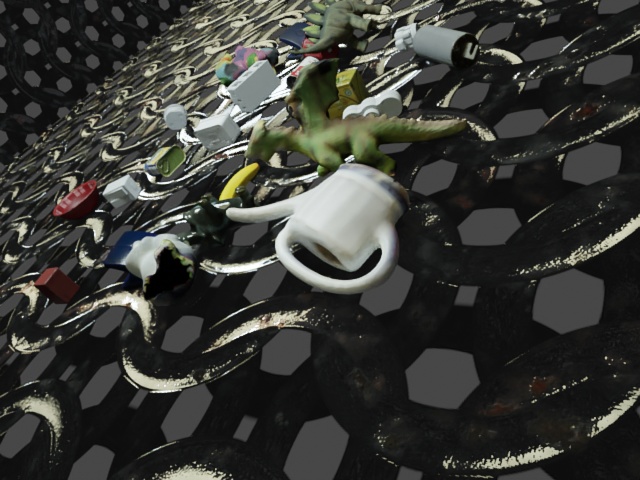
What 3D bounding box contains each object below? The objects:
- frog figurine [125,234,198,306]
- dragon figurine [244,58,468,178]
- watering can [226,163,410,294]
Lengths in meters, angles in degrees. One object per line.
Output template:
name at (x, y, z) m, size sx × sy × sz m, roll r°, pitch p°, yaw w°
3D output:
frog figurine at (-0.317, 0.056, 1.022) m, size 0.123 × 0.137 × 0.159 m, roll 0°, pitch 3°, yaw -32°
dragon figurine at (0.044, -0.226, 0.975) m, size 0.407 × 0.239 × 0.125 m, roll -22°, pitch 31°, yaw 19°
watering can at (0.003, -0.044, 0.872) m, size 0.351 × 0.102 × 0.227 m, roll 31°, pitch 70°, yaw 37°
